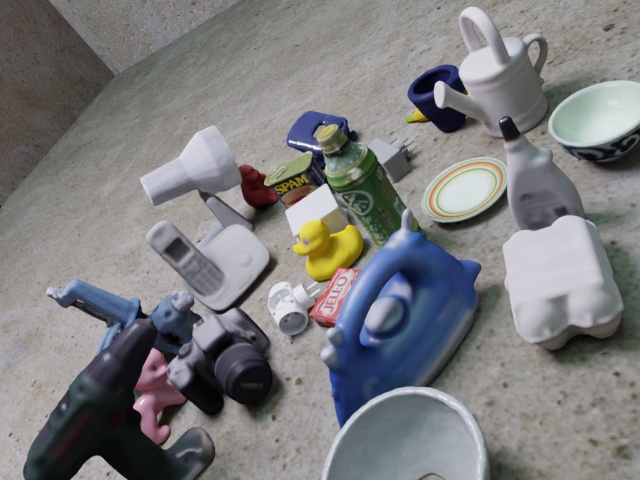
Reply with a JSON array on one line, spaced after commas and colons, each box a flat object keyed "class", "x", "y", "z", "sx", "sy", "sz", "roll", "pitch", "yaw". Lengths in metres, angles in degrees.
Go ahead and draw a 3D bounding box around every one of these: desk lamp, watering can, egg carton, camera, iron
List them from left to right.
[{"class": "desk lamp", "x": -0.217, "y": -0.079, "z": 1.079, "sx": 0.203, "sy": 0.214, "sz": 0.117, "roll": -43, "pitch": 33, "yaw": -6}, {"class": "camera", "x": -0.136, "y": 0.174, "z": 0.796, "sx": 0.143, "sy": 0.101, "sz": 0.136, "roll": -44, "pitch": 33, "yaw": -8}, {"class": "iron", "x": 0.071, "y": 0.094, "z": 0.655, "sx": 0.118, "sy": 0.142, "sz": 0.259, "roll": 12, "pitch": 57, "yaw": 50}, {"class": "watering can", "x": 0.253, "y": -0.251, "z": 0.849, "sx": 0.173, "sy": 0.195, "sz": 0.100, "roll": -46, "pitch": 34, "yaw": -12}, {"class": "egg carton", "x": 0.252, "y": 0.042, "z": 0.608, "sx": 0.107, "sy": 0.070, "sz": 0.150, "roll": -21, "pitch": 36, "yaw": 25}]

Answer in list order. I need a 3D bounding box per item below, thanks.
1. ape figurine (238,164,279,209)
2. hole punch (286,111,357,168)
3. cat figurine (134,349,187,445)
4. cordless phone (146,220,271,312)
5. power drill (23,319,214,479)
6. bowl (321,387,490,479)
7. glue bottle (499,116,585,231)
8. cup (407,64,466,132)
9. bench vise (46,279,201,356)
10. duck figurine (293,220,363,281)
[{"class": "ape figurine", "x": -0.132, "y": -0.113, "z": 1.152, "sx": 0.076, "sy": 0.092, "sz": 0.078, "roll": -11, "pitch": 42, "yaw": 36}, {"class": "hole punch", "x": 0.003, "y": -0.204, "z": 1.132, "sx": 0.100, "sy": 0.091, "sz": 0.109, "roll": -2, "pitch": 47, "yaw": 43}, {"class": "cat figurine", "x": -0.259, "y": 0.218, "z": 0.848, "sx": 0.067, "sy": 0.118, "sz": 0.128, "roll": -10, "pitch": 42, "yaw": 36}, {"class": "cordless phone", "x": -0.186, "y": 0.016, "z": 0.959, "sx": 0.148, "sy": 0.185, "sz": 0.093, "roll": -49, "pitch": 34, "yaw": -15}, {"class": "power drill", "x": -0.236, "y": 0.235, "z": 0.720, "sx": 0.230, "sy": 0.209, "sz": 0.075, "roll": -46, "pitch": 33, "yaw": -11}, {"class": "bowl", "x": 0.088, "y": 0.228, "z": 0.536, "sx": 0.167, "sy": 0.075, "sz": 0.167, "roll": -25, "pitch": 35, "yaw": 20}, {"class": "glue bottle", "x": 0.244, "y": -0.075, "z": 0.662, "sx": 0.078, "sy": 0.174, "sz": 0.037, "roll": -12, "pitch": 41, "yaw": 35}, {"class": "cup", "x": 0.217, "y": -0.234, "z": 0.956, "sx": 0.117, "sy": 0.095, "sz": 0.092, "roll": -12, "pitch": 41, "yaw": 35}, {"class": "bench vise", "x": -0.310, "y": 0.115, "z": 0.927, "sx": 0.207, "sy": 0.220, "sz": 0.121, "roll": -37, "pitch": 33, "yaw": 2}, {"class": "duck figurine", "x": 0.008, "y": 0.003, "z": 0.879, "sx": 0.104, "sy": 0.086, "sz": 0.077, "roll": -33, "pitch": 33, "yaw": 8}]
